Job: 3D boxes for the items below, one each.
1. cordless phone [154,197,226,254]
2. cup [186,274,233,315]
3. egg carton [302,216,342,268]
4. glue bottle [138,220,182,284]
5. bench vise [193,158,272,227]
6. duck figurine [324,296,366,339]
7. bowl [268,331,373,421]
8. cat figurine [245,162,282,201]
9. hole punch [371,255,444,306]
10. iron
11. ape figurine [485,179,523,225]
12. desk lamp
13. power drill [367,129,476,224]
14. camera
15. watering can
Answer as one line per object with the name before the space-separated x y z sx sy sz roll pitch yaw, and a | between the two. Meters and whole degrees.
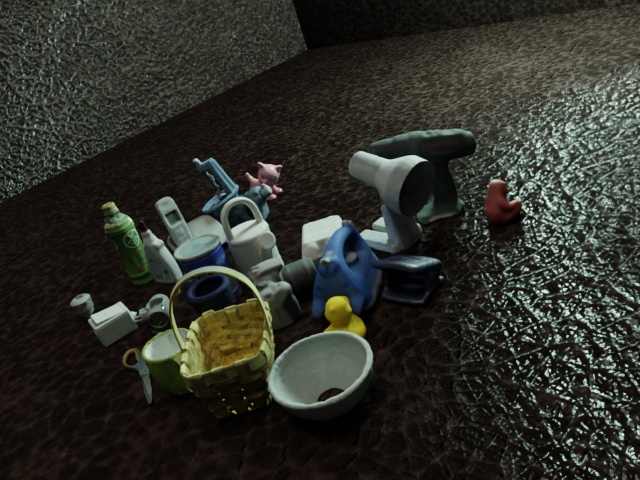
cordless phone | -0.332 -0.040 1.464 0.093 0.185 0.148 9 39 44
cup | -0.224 0.130 1.174 0.117 0.095 0.092 7 37 41
egg carton | 0.012 0.005 1.284 0.107 0.069 0.150 -16 27 6
glue bottle | -0.400 0.028 1.394 0.077 0.173 0.037 -2 32 31
bench vise | -0.240 -0.137 1.548 0.207 0.220 0.121 -20 27 -1
duck figurine | 0.034 0.142 0.993 0.077 0.086 0.104 -7 29 22
bowl | 0.009 0.219 0.877 0.167 0.075 0.167 -15 27 8
cat figurine | -0.166 -0.181 1.695 0.127 0.118 0.067 -1 32 32
hole punch | 0.162 0.056 1.064 0.108 0.091 0.101 5 36 40
iron | 0.050 0.036 1.119 0.118 0.142 0.258 -8 29 20
ape figurine | 0.373 -0.083 1.186 0.076 0.092 0.077 -25 27 -10
desk lamp | 0.146 -0.083 1.199 0.118 0.214 0.202 -37 32 -30
power drill | 0.237 -0.147 1.266 0.229 0.209 0.075 -17 27 4
camera | -0.069 0.088 1.145 0.137 0.101 0.143 -23 27 -8
watering can | -0.151 -0.005 1.269 0.172 0.194 0.101 1 33 35
